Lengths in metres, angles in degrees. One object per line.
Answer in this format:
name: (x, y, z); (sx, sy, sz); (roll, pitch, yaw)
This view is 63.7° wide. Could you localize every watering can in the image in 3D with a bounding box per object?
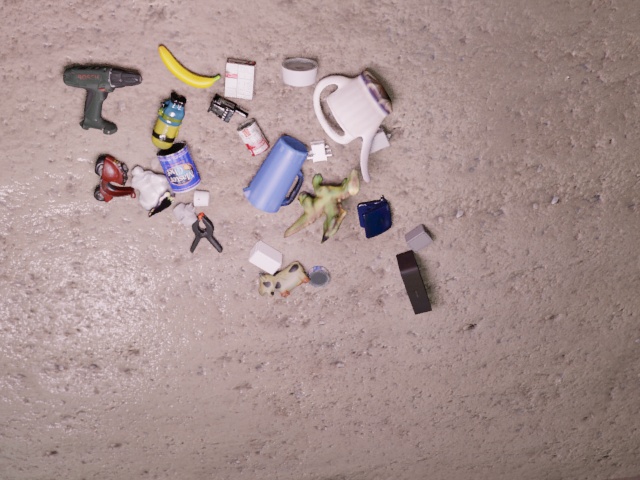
watering can: (0.128, -0.370, 1.599); (0.222, 0.105, 0.346); (-32, 97, 19)

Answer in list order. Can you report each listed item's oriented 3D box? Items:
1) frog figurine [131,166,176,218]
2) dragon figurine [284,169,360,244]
frog figurine: (-0.575, -0.175, 1.754); (0.161, 0.124, 0.135); (48, 126, 12)
dragon figurine: (0.005, -0.087, 1.727); (0.121, 0.248, 0.404); (27, 117, -23)
